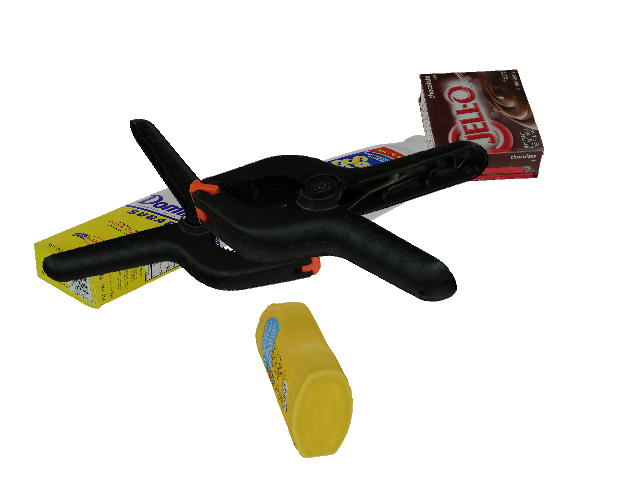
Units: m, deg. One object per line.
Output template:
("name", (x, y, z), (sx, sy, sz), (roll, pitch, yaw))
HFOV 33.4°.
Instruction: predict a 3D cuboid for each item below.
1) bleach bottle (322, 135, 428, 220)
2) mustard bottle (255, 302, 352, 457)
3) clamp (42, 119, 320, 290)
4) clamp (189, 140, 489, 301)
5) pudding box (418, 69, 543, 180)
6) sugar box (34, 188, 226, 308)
("bleach bottle", (0.050, -0.069, 1.241), (0.250, 0.068, 0.103), (-25, 44, -27))
("mustard bottle", (-0.023, 0.114, 1.019), (0.058, 0.096, 0.192), (-6, 27, -15))
("clamp", (-0.097, -0.021, 0.853), (0.210, 0.164, 0.036), (10, -32, 11))
("clamp", (0.007, -0.010, 0.593), (0.171, 0.039, 0.120), (-4, 35, 13))
("pudding box", (0.136, -0.101, 0.929), (0.090, 0.039, 0.113), (-3, 44, -4))
("sugar box", (-0.187, 0.003, 1.074), (0.093, 0.048, 0.175), (24, 39, 34))
